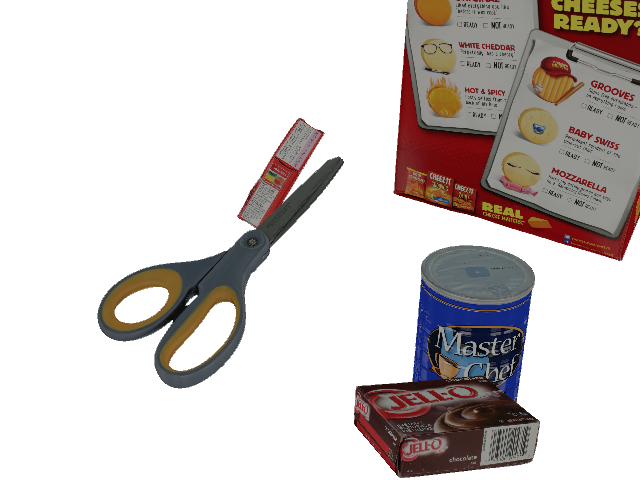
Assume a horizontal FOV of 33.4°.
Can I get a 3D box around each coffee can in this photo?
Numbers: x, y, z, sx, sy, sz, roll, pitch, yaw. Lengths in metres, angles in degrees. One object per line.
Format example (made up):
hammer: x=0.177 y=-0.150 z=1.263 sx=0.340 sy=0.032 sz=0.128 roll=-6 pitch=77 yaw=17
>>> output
coffee can: x=0.140 y=0.089 z=0.995 sx=0.103 sy=0.140 sz=0.103 roll=2 pitch=27 yaw=-1

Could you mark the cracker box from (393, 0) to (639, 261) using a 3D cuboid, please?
cracker box: x=0.139 y=-0.106 z=0.674 sx=0.164 sy=0.214 sz=0.072 roll=18 pitch=43 yaw=19

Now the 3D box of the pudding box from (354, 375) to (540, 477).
pudding box: x=0.092 y=0.136 z=0.797 sx=0.113 sy=0.039 sz=0.090 roll=0 pitch=16 yaw=-20

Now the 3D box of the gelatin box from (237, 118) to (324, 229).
gelatin box: x=-0.035 y=-0.060 z=0.950 sx=0.030 sy=0.073 sz=0.089 roll=32 pitch=33 yaw=-4

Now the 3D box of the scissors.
scissors: x=-0.062 y=0.006 z=0.649 sx=0.096 sy=0.016 sz=0.201 roll=12 pitch=47 yaw=16
